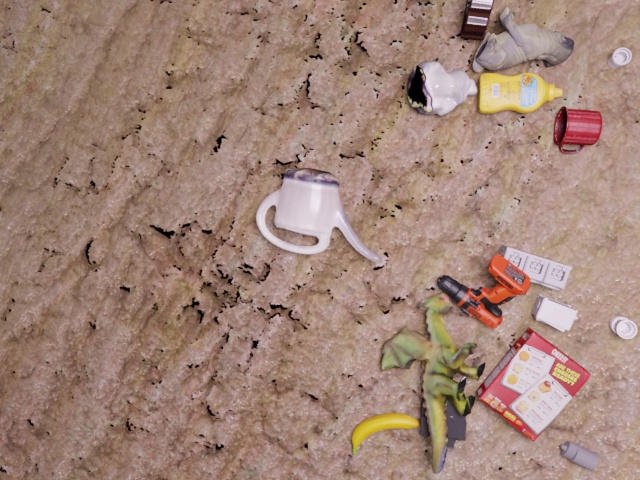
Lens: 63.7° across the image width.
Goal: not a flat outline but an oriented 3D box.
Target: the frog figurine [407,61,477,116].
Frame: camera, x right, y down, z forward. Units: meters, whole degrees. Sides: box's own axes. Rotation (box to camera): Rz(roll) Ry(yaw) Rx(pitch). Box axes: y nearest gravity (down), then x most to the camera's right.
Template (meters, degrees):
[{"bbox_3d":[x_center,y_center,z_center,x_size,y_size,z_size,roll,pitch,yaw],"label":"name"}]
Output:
[{"bbox_3d":[0.303,-0.382,1.288,0.160,0.121,0.138,-17,79,-24],"label":"frog figurine"}]

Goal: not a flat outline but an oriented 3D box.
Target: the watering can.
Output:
[{"bbox_3d":[0.004,-0.067,1.335,0.348,0.104,0.224,11,93,12],"label":"watering can"}]

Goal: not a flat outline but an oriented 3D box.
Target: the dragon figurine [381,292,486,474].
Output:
[{"bbox_3d":[0.261,0.328,1.281,0.244,0.121,0.412,19,85,37],"label":"dragon figurine"}]
